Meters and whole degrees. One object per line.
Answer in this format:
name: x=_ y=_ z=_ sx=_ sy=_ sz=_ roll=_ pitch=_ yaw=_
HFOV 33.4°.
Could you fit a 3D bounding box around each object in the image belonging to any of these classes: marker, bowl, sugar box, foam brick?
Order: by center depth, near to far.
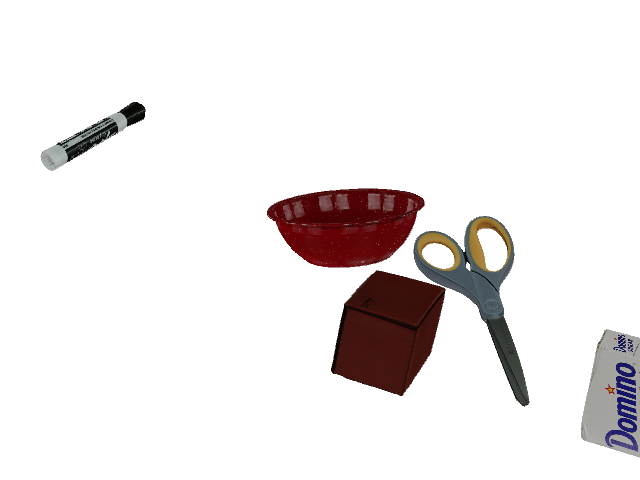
foam brick: x=0.047 y=0.060 z=0.723 sx=0.053 sy=0.051 sz=0.078 roll=16 pitch=21 yaw=16
sugar box: x=0.307 y=0.142 z=0.867 sx=0.176 sy=0.093 sz=0.048 roll=13 pitch=25 yaw=20
marker: x=-0.204 y=-0.097 z=0.972 sx=0.020 sy=0.020 sz=0.120 roll=0 pitch=28 yaw=40
bowl: x=0.028 y=-0.011 z=1.091 sx=0.162 sy=0.055 sz=0.162 roll=-4 pitch=14 yaw=1

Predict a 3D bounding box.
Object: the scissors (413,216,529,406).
scissors: x=0.122 y=0.052 z=0.885 sx=0.096 sy=0.016 sz=0.201 roll=2 pitch=45 yaw=7
